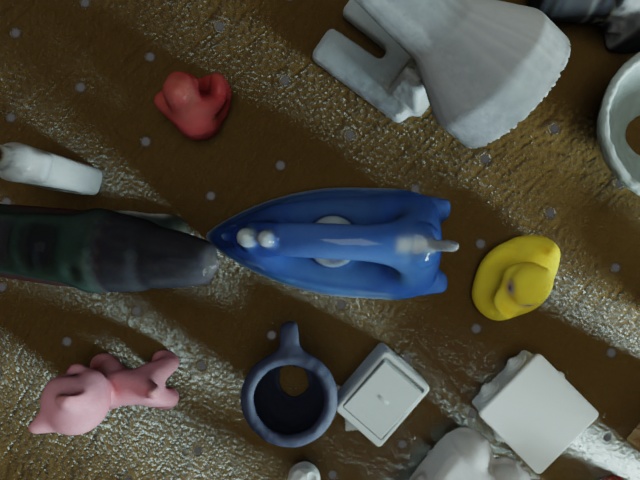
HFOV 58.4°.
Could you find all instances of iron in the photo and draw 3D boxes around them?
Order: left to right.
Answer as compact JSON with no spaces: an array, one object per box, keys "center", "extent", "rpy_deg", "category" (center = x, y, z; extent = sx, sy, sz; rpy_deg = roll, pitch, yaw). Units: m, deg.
[{"center":[0.005,0.002,0.557],"extent":[0.258,0.141,0.119],"rpy_deg":[1,90,0],"category":"iron"}]

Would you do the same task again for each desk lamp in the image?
[{"center":[0.094,-0.173,0.522],"extent":[0.203,0.213,0.118],"rpy_deg":[35,90,0],"category":"desk lamp"}]

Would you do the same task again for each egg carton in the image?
[{"center":[0.138,0.274,0.592],"extent":[0.107,0.069,0.150],"rpy_deg":[36,90,0],"category":"egg carton"}]

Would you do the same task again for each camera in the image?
[{"center":[0.291,-0.275,0.579],"extent":[0.137,0.101,0.143],"rpy_deg":[3,90,0],"category":"camera"}]

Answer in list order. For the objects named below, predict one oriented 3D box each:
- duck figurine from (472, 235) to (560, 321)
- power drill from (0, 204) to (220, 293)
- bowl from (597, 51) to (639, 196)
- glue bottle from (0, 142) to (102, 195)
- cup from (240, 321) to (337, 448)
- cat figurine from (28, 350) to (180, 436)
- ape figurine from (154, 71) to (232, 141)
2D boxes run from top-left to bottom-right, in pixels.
[{"center":[0.209,0.040,0.585],"extent":[0.077,0.086,0.104],"rpy_deg":[44,90,0],"category":"duck figurine"},{"center":[-0.189,0.007,0.524],"extent":[0.229,0.208,0.076],"rpy_deg":[4,90,0],"category":"power drill"},{"center":[0.358,-0.113,0.591],"extent":[0.167,0.074,0.167],"rpy_deg":[0,90,0],"category":"bowl"},{"center":[-0.275,-0.071,0.542],"extent":[0.078,0.173,0.037],"rpy_deg":[10,90,1],"category":"glue bottle"},{"center":[-0.029,0.137,0.580],"extent":[0.091,0.095,0.118],"rpy_deg":[-1,90,0],"category":"cup"},{"center":[-0.214,0.154,0.568],"extent":[0.128,0.117,0.067],"rpy_deg":[-5,90,0],"category":"cat figurine"},{"center":[-0.132,-0.144,0.583],"extent":[0.078,0.092,0.076],"rpy_deg":[2,90,0],"category":"ape figurine"}]
